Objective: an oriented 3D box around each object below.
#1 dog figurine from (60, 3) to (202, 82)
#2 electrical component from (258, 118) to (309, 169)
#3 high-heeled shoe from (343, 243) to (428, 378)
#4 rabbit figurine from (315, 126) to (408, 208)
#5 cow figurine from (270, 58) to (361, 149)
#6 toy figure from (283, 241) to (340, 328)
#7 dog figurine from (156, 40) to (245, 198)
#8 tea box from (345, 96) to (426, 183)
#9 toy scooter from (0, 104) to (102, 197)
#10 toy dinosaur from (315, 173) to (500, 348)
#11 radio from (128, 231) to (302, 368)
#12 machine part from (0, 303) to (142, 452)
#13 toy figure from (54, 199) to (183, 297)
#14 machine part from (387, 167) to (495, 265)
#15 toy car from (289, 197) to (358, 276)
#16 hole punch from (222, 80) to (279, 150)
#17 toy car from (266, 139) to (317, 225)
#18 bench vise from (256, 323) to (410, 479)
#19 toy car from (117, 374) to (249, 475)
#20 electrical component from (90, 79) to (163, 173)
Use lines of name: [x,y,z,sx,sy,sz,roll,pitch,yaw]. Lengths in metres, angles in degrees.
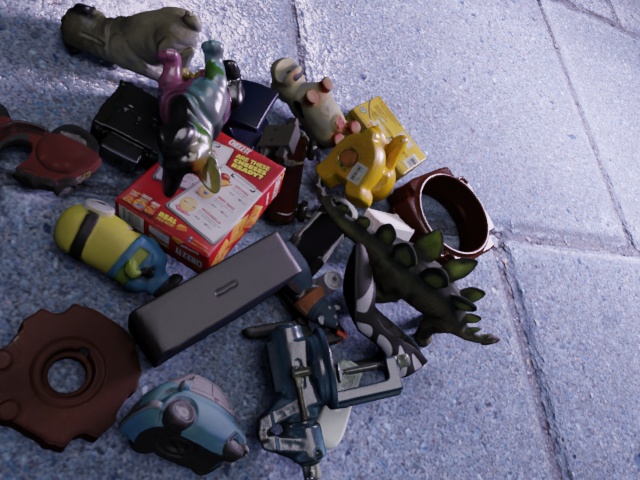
dog figurine: [-0.302,-0.336,0.857,0.190,0.172,0.121,19,47,-31]
electrical component: [-0.063,-0.166,0.941,0.045,0.078,0.102,62,30,-51]
high-heeled shoe: [0.115,0.120,0.883,0.145,0.086,0.248,-4,111,-11]
rabbit figurine: [0.091,-0.136,1.014,0.173,0.122,0.162,31,85,-57]
cow figurine: [-0.024,-0.261,1.027,0.085,0.127,0.194,-47,111,-25]
toy figure: [-0.025,0.074,0.845,0.064,0.058,0.154,-30,84,-27]
dog figurine: [-0.180,-0.167,0.799,0.109,0.191,0.219,-2,81,9]
tea box: [0.127,-0.202,1.111,0.098,0.068,0.169,-33,85,-38]
toy scooter: [-0.405,-0.108,0.738,0.184,0.075,0.135,18,59,-20]
toy dinosaur: [0.148,0.057,0.916,0.471,0.198,0.105,33,51,-15]
radio: [-0.147,0.084,0.747,0.229,0.131,0.073,-29,84,-29]
machine part: [-0.314,0.167,0.669,0.179,0.056,0.179,14,60,-27]
toy figure: [-0.280,0.018,0.748,0.180,0.082,0.089,43,50,-9]
machine part: [0.248,-0.039,1.094,0.201,0.087,0.201,-22,81,-37]
toy car: [-0.002,-0.003,0.942,0.073,0.056,0.202,43,55,-2]
hole punch: [-0.144,-0.227,0.949,0.116,0.092,0.142,30,58,-11]
toy car: [-0.059,-0.114,0.965,0.089,0.053,0.202,9,59,-4]
bench vise: [0.022,0.220,0.779,0.241,0.128,0.224,-9,64,-12]
toy car: [-0.167,0.230,0.701,0.161,0.109,0.103,34,36,-24]
electrical component: [-0.293,-0.172,0.848,0.115,0.058,0.134,25,56,-17]
